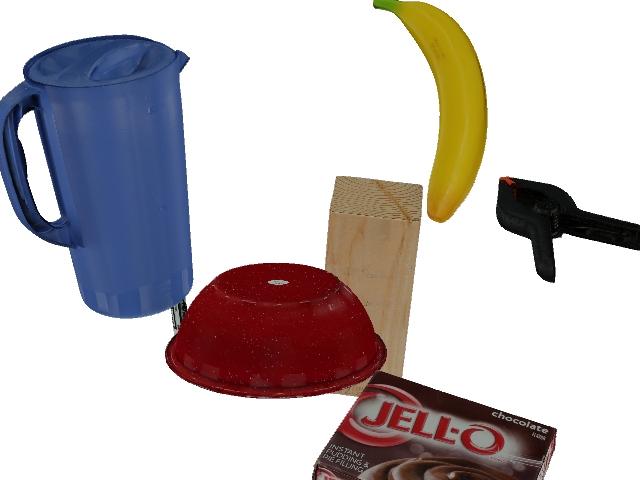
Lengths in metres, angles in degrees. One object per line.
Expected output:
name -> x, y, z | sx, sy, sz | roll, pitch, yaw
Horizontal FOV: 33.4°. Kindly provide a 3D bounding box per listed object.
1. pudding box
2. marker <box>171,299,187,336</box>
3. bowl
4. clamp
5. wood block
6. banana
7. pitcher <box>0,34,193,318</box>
pudding box -> 0.064, 0.124, 0.588 | 0.114, 0.039, 0.089 | 18, 35, 18
marker -> -0.160, 0.055, 1.186 | 0.020, 0.121, 0.020 | -4, 22, 2
bowl -> -0.031, 0.055, 0.767 | 0.162, 0.055, 0.162 | 1, 17, 0
clamp -> 0.238, -0.020, 1.055 | 0.120, 0.039, 0.171 | -8, 34, -14
wood block -> 0.049, 0.049, 1.086 | 0.090, 0.206, 0.090 | 6, 26, 4
banana -> 0.097, -0.112, 0.841 | 0.070, 0.198, 0.037 | -17, -19, 12
pitcher -> -0.189, -0.051, 0.960 | 0.149, 0.243, 0.145 | -1, 29, 5
